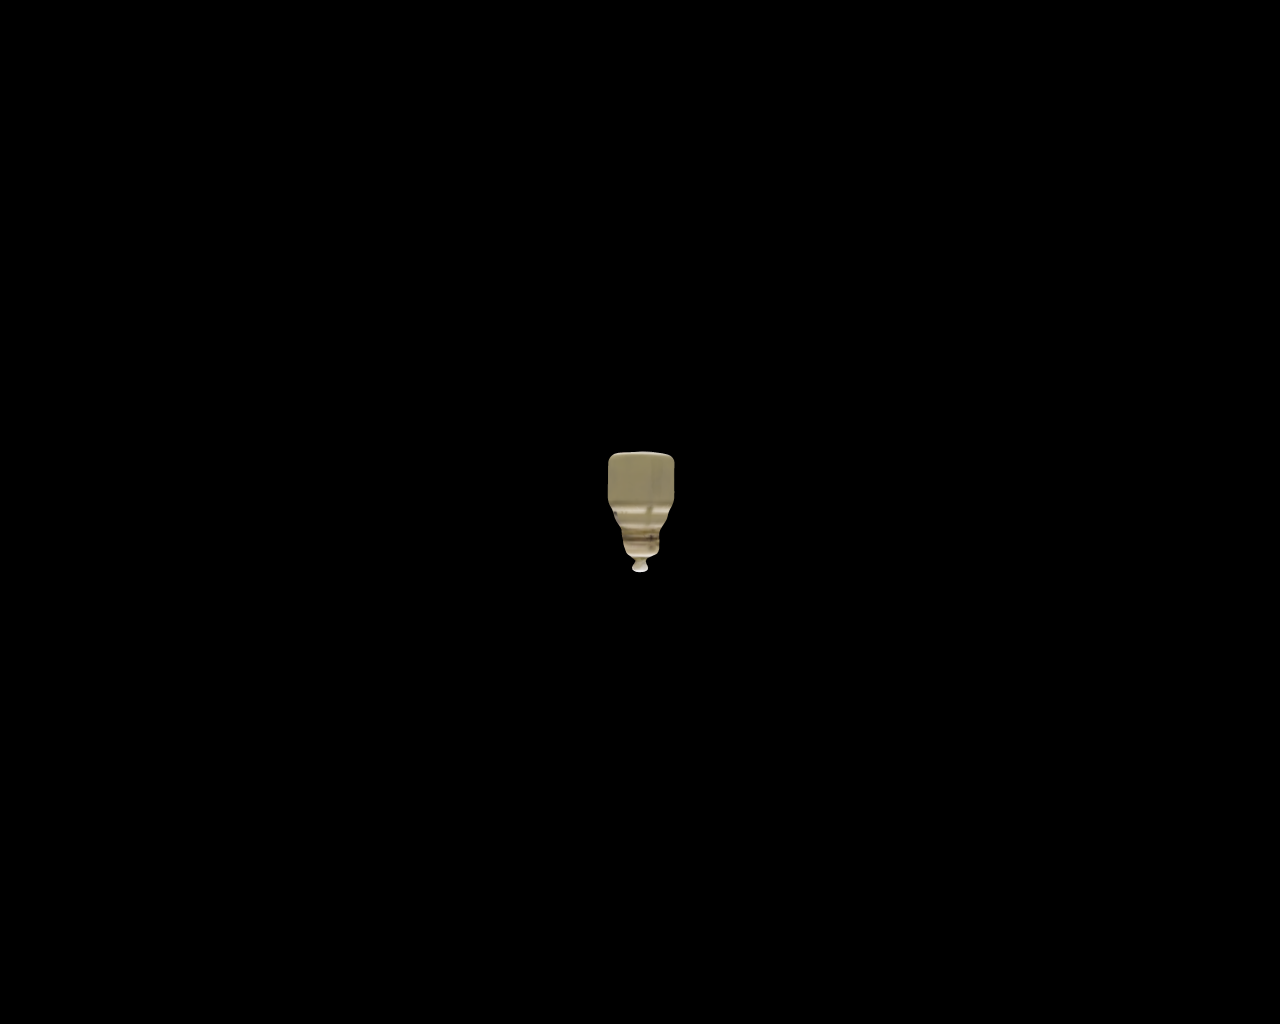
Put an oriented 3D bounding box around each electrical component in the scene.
[{"bbox_3d":[0.001,-0.003,0.650,0.040,0.078,0.040,0,0,0],"label":"electrical component"}]
